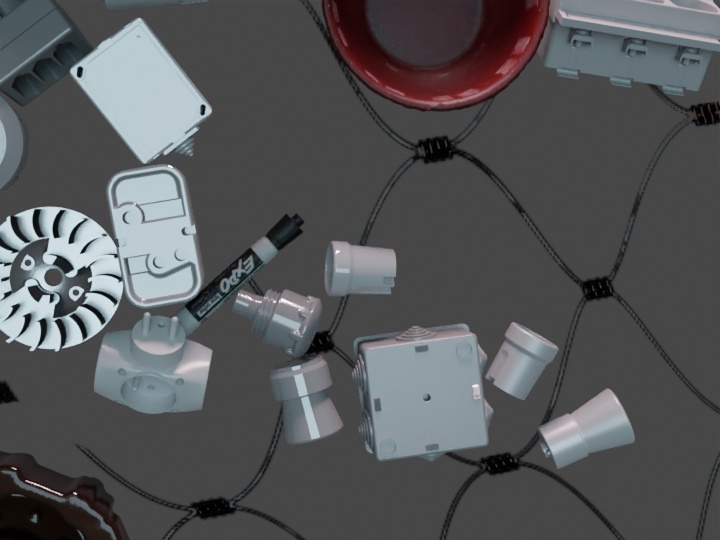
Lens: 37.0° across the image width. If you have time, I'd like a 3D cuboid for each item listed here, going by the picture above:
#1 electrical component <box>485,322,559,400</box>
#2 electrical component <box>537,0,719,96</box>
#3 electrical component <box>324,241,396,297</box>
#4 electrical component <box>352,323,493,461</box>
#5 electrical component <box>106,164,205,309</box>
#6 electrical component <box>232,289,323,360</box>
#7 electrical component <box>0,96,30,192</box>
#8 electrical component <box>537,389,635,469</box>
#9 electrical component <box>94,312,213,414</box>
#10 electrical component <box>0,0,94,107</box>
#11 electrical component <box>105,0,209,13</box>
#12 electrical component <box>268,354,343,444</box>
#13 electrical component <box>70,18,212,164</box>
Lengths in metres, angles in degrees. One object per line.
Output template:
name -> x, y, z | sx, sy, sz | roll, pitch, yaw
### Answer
electrical component -> 0.119, 0.068, 0.801 | 0.040, 0.040, 0.046 | 29, 95, -7
electrical component -> 0.194, -0.171, 0.779 | 0.121, 0.078, 0.063 | 8, 122, -7
electrical component -> 0.000, 0.000, 0.784 | 0.046, 0.040, 0.040 | 3, 93, -12
electrical component -> 0.045, 0.090, 0.789 | 0.100, 0.048, 0.099 | -7, 94, -6
electrical component -> -0.142, -0.024, 0.756 | 0.054, 0.059, 0.095 | -10, 94, -6
electrical component -> -0.061, 0.033, 0.777 | 0.062, 0.048, 0.048 | 22, 91, 1
electrical component -> -0.270, -0.087, 0.743 | 0.080, 0.051, 0.080 | 0, 93, -6
electrical component -> 0.167, 0.122, 0.809 | 0.065, 0.044, 0.044 | -24, 96, 0
electrical component -> -0.144, 0.060, 0.757 | 0.077, 0.044, 0.079 | 10, 132, -7
electrical component -> -0.237, -0.167, 0.744 | 0.066, 0.047, 0.076 | -38, 80, -1
electrical component -> -0.139, -0.207, 0.754 | 0.081, 0.043, 0.043 | -8, 94, -6
electrical component -> -0.040, 0.093, 0.782 | 0.045, 0.045, 0.055 | -15, 94, -5
electrical component -> -0.148, -0.119, 0.753 | 0.062, 0.061, 0.096 | -38, 103, -4
